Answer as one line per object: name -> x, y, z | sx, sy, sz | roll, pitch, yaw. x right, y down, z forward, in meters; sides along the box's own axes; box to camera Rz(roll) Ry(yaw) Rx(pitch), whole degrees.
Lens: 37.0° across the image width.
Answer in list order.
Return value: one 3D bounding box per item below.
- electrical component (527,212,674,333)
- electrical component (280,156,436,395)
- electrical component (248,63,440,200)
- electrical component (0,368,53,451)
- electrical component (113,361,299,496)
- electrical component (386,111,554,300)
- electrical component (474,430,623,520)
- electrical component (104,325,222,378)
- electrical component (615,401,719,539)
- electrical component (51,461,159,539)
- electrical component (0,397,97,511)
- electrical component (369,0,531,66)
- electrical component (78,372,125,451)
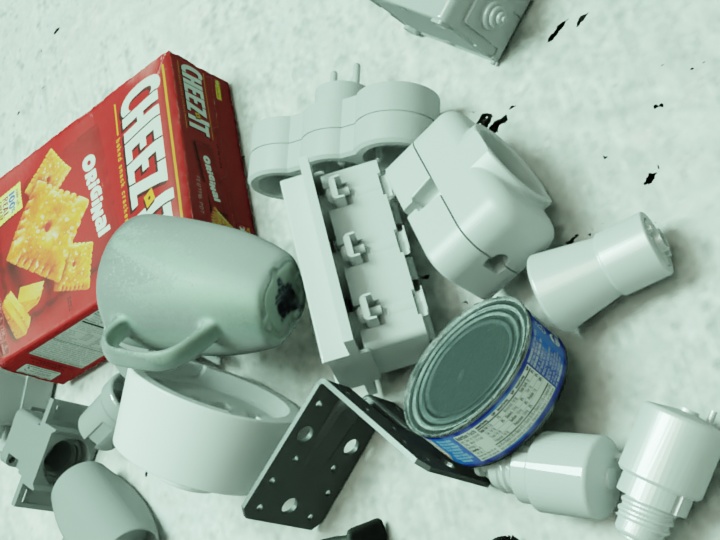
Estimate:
electrical component -> 0.123, -0.001, 0.541 | 0.065, 0.044, 0.044 | -28, 58, 25
electrical component -> 0.000, 0.000, 0.624 | 0.063, 0.078, 0.121 | -16, 61, 3
electrical component -> -0.011, -0.095, 0.679 | 0.138, 0.052, 0.073 | -11, 68, 37
electrical component -> -0.306, 0.100, 0.852 | 0.121, 0.063, 0.078 | -3, 73, 40
electrical component -> -0.096, 0.099, 0.649 | 0.108, 0.108, 0.060 | 23, 97, 43
electrical component -> 0.062, -0.039, 0.590 | 0.059, 0.054, 0.095 | -44, 43, 20
electrical component -> 0.092, 0.099, 0.531 | 0.078, 0.040, 0.040 | -2, 74, 40
electrical component -> -0.128, 0.049, 0.721 | 0.079, 0.077, 0.043 | 26, 57, 6
electrical component -> 0.138, 0.097, 0.493 | 0.040, 0.040, 0.078 | 22, 90, 43
electrical component -> -0.182, 0.184, 0.731 | 0.077, 0.043, 0.079 | 37, 100, 42
electrical component -> -0.229, 0.132, 0.790 | 0.064, 0.042, 0.081 | 17, 85, 44
electrical component -> 0.057, -0.169, 0.641 | 0.096, 0.062, 0.061 | 33, 97, 42
electrical component -> -0.171, 0.100, 0.755 | 0.046, 0.040, 0.040 | -43, 52, 27
